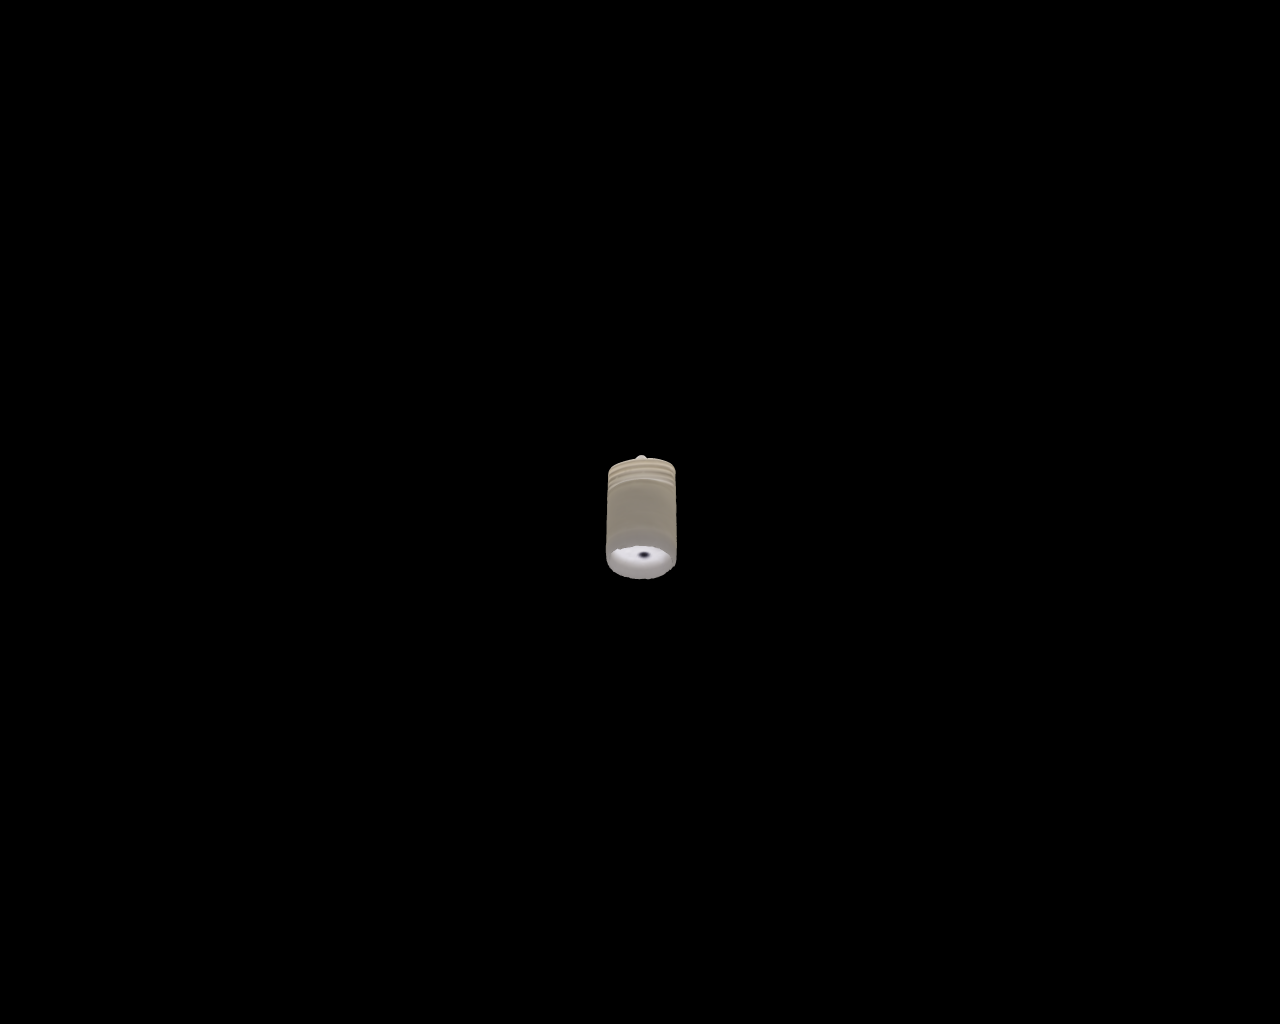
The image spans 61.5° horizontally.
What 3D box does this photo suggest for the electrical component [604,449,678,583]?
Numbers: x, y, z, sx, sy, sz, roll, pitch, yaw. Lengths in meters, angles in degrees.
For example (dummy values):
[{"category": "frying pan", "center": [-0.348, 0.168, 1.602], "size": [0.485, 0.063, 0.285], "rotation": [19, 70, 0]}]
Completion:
[{"category": "electrical component", "center": [0.001, -0.003, 0.650], "size": [0.043, 0.081, 0.043], "rotation": [0, -33, 0]}]
